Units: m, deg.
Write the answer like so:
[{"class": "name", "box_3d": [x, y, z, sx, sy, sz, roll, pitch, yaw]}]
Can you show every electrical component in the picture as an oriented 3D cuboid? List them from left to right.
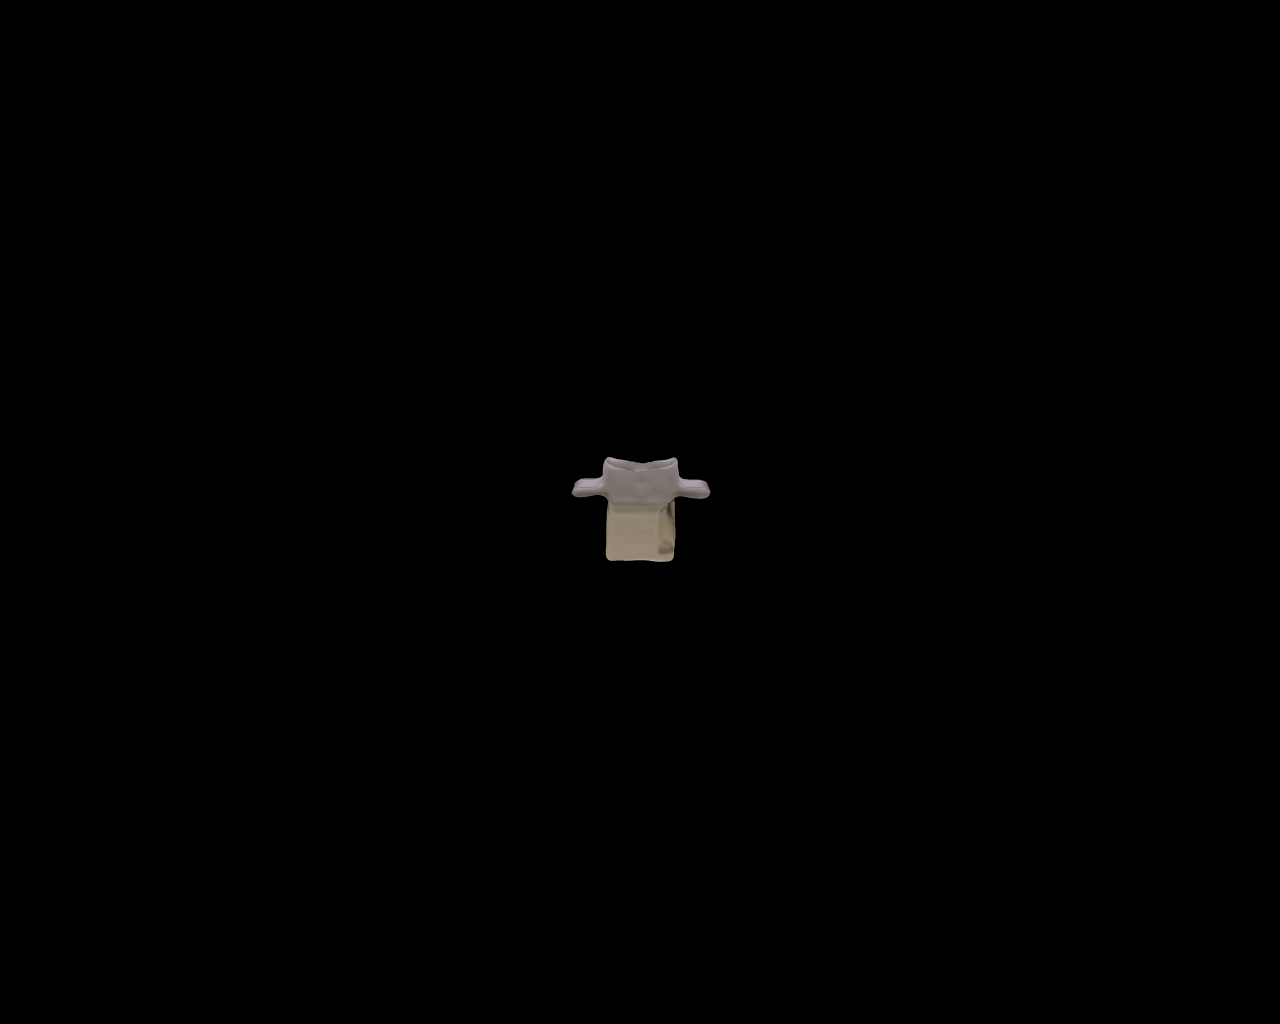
[{"class": "electrical component", "box_3d": [0.001, -0.003, 0.650, 0.081, 0.063, 0.042, 0, 11, 2]}]
